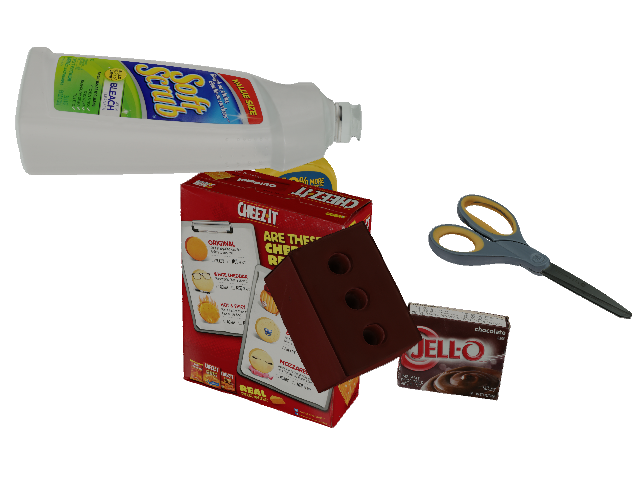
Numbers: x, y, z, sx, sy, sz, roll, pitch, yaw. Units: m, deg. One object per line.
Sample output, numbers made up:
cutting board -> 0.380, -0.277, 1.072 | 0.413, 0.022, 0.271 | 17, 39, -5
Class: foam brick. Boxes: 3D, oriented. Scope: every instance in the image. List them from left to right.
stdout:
foam brick -> 0.012, 0.039, 0.609 | 0.052, 0.078, 0.051 | -23, -9, -26

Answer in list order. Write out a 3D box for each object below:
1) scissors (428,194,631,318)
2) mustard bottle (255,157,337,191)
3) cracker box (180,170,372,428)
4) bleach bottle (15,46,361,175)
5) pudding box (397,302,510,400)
scissors -> 0.174, 0.024, 0.955 | 0.096, 0.016, 0.202 | -23, 45, -18
mustard bottle -> -0.029, -0.042, 1.176 | 0.096, 0.192, 0.058 | -4, 19, -20
cracker box -> -0.042, 0.050, 0.987 | 0.164, 0.214, 0.072 | 15, 30, 21
bleach bottle -> -0.096, -0.096, 0.808 | 0.250, 0.102, 0.068 | 0, -43, -4
pudding box -> 0.144, 0.120, 1.164 | 0.113, 0.090, 0.039 | 6, 23, 3
